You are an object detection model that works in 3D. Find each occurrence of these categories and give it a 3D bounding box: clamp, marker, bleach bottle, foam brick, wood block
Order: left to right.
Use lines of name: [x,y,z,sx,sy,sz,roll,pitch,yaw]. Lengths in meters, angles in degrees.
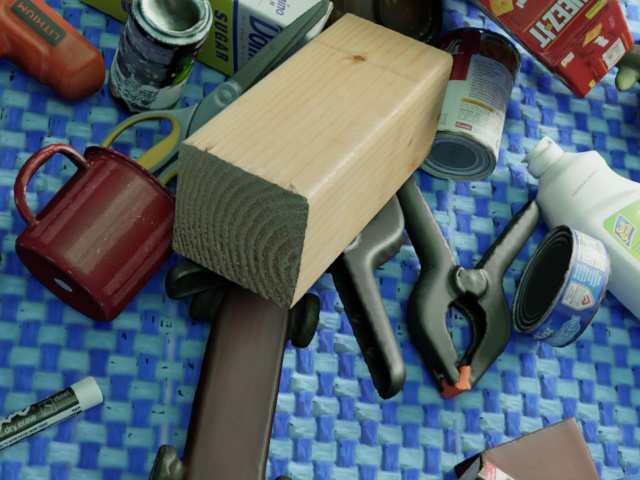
marker: [-0.194,0.119,0.665,0.121,0.020,0.020,-25,76,-25]
clamp: [-0.005,0.001,0.733,0.164,0.036,0.209,21,44,-4]
wood block: [0.000,-0.060,0.705,0.091,0.090,0.205,26,43,17]
clamp: [0.113,0.031,0.786,0.120,0.039,0.171,1,71,-10]
foam brick: [0.142,0.162,0.729,0.078,0.053,0.051,-16,73,-21]
bleach bottle: [0.263,0.009,0.827,0.251,0.068,0.102,44,62,7]

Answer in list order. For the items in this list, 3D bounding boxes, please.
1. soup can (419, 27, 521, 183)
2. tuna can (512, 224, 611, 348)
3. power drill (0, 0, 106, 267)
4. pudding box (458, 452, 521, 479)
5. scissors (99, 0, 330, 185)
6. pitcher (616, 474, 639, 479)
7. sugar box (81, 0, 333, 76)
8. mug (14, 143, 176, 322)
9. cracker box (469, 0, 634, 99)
soup can: [0.113,-0.104,0.827,0.068,0.069,0.102,20,63,-8]
tuna can: [0.175,0.034,0.775,0.033,0.086,0.086,23,63,-8]
power drill: [-0.235,-0.080,0.717,0.184,0.057,0.187,42,62,4]
pudding box: [0.105,0.204,0.672,0.090,0.039,0.114,34,107,-1]
scissors: [-0.062,-0.079,0.743,0.202,0.016,0.096,-27,92,5]
pitcher: [0.312,0.197,0.733,0.242,0.149,0.145,-3,83,-15]
sugar box: [-0.086,-0.175,0.783,0.176,0.093,0.048,28,63,-3]
mug: [-0.148,-0.009,0.688,0.081,0.093,0.117,-52,123,-23]
cracker box: [0.136,-0.212,0.814,0.214,0.164,0.072,46,105,15]
